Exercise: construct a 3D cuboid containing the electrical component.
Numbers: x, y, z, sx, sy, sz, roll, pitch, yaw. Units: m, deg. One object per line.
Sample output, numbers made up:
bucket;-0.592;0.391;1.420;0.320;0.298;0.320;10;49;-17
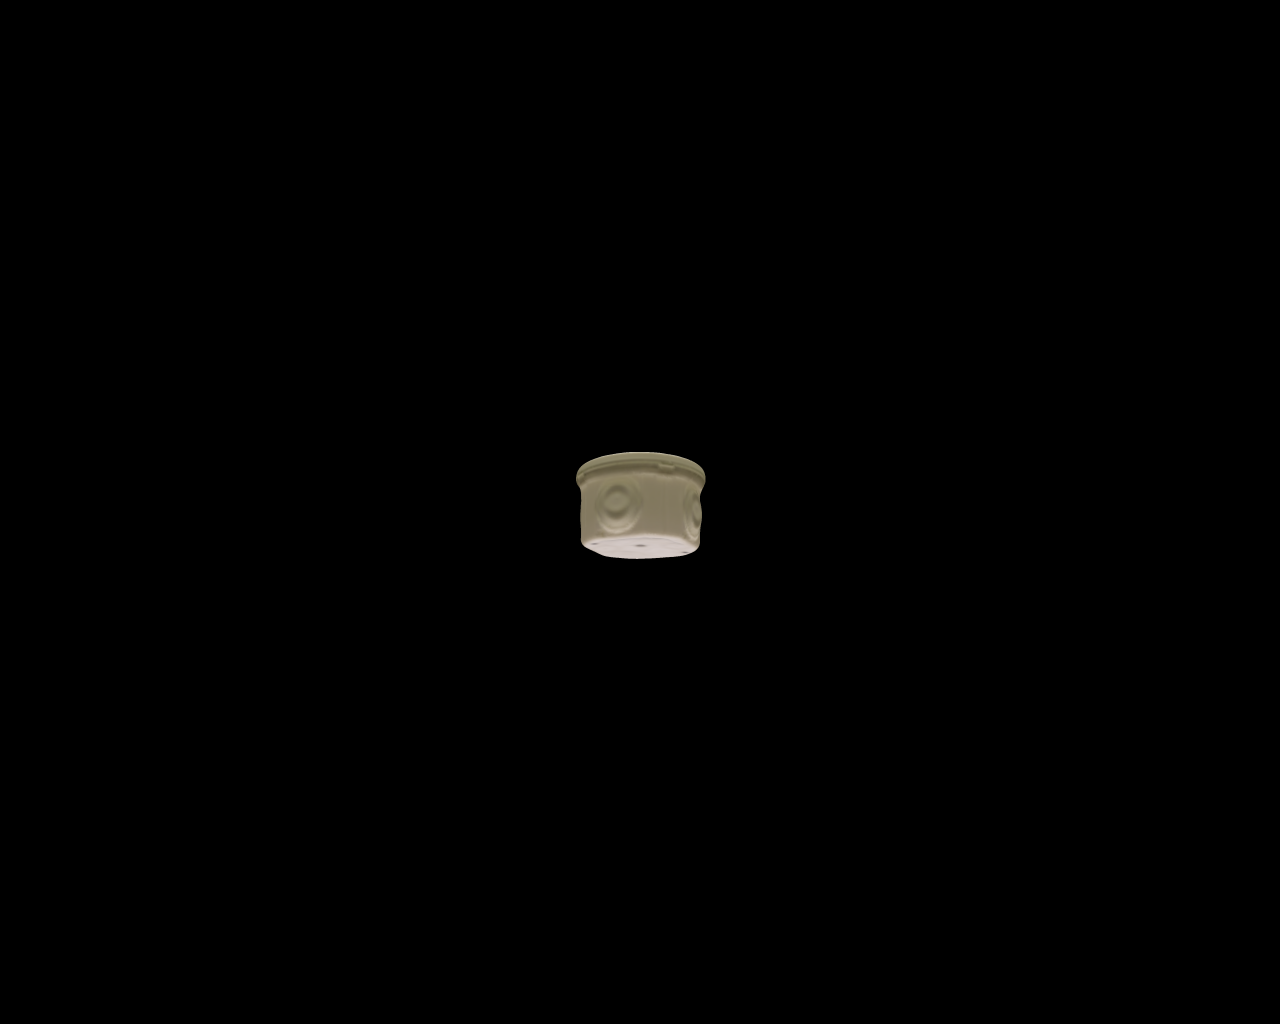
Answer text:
electrical component;0.001;-0.003;0.650;0.080;0.051;0.080;0;-14;0
